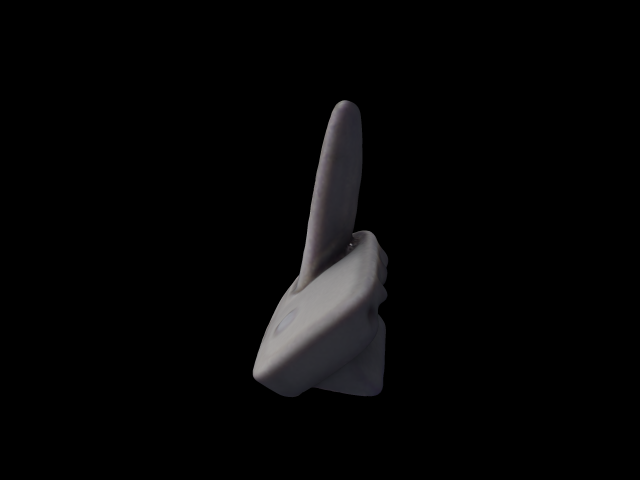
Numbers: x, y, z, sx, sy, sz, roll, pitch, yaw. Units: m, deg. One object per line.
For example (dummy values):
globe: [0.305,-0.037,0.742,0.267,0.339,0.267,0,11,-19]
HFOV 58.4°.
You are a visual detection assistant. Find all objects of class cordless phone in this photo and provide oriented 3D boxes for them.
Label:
cordless phone: [0.004,0.001,0.400,0.094,0.185,0.147,1,19,3]
